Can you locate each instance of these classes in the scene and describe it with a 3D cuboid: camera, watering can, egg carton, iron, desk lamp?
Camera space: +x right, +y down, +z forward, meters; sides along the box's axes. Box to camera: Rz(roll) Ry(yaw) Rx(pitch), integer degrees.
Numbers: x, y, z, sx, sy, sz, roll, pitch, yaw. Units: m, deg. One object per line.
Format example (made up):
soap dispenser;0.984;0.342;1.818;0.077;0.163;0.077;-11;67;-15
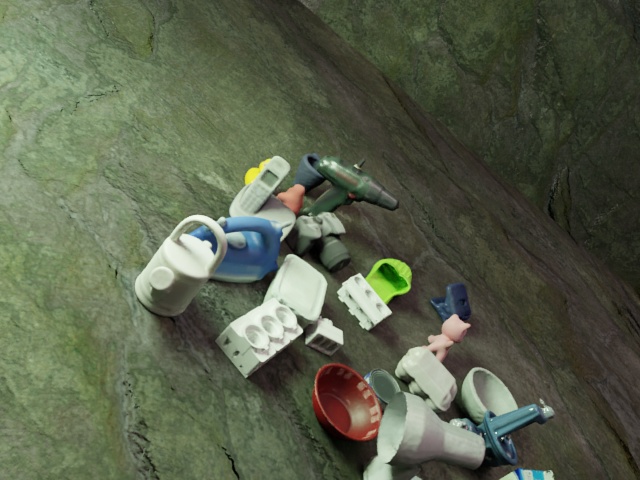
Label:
camera;0.013;0.005;1.406;0.144;0.100;0.136;-2;52;-51
watering can;-0.229;0.042;0.975;0.101;0.193;0.173;31;32;-20
egg carton;0.246;0.320;1.313;0.150;0.069;0.107;48;30;9
iron;-0.176;0.000;1.146;0.259;0.141;0.118;5;47;-47
desk lamp;0.166;0.378;0.997;0.204;0.213;0.118;33;31;-17

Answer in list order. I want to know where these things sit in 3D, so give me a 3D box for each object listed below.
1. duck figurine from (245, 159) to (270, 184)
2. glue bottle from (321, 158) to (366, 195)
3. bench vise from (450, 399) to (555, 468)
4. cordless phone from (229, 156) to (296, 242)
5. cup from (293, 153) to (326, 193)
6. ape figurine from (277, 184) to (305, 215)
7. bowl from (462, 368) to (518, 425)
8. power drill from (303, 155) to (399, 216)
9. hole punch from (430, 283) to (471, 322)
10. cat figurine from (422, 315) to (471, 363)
duck figurine;-0.138;-0.172;1.467;0.077;0.086;0.105;41;30;-4
glue bottle;0.075;-0.170;1.632;0.037;0.173;0.078;52;31;15
bench vise;0.373;0.409;1.198;0.208;0.219;0.121;11;42;-43
cordless phone;-0.105;-0.089;1.301;0.148;0.184;0.094;36;30;-12
cup;-0.032;-0.186;1.603;0.092;0.094;0.117;28;33;-24
ape figurine;-0.069;-0.104;1.457;0.078;0.092;0.076;27;33;-26
bowl;0.399;0.399;1.389;0.168;0.074;0.167;30;32;-21
power drill;0.063;-0.102;1.495;0.230;0.208;0.076;41;30;-3
hole punch;0.388;0.184;1.636;0.109;0.091;0.101;0;51;-50
cat figurine;0.329;0.247;1.457;0.067;0.117;0.128;45;30;4
